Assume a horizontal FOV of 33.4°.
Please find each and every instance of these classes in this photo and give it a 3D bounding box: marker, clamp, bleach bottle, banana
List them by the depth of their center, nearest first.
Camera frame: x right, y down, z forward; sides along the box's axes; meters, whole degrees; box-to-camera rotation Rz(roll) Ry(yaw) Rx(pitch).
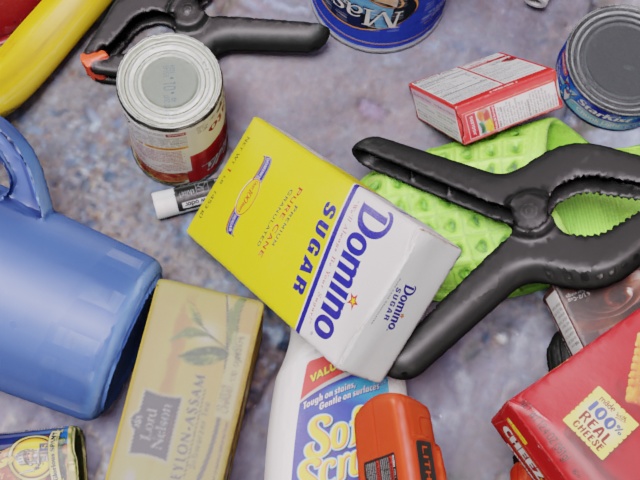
[{"bbox_3d":[0.122,0.001,0.639,0.210,0.036,0.164,-5,64,12],"label":"clamp"},{"bbox_3d":[0.006,0.121,0.667,0.102,0.068,0.251,-3,72,-4],"label":"bleach bottle"},{"bbox_3d":[-0.054,-0.037,0.730,0.121,0.020,0.020,-14,75,-7],"label":"marker"},{"bbox_3d":[-0.179,-0.146,0.733,0.037,0.070,0.197,44,69,-26],"label":"banana"},{"bbox_3d":[-0.081,-0.149,0.751,0.171,0.039,0.120,-36,72,-6],"label":"clamp"}]

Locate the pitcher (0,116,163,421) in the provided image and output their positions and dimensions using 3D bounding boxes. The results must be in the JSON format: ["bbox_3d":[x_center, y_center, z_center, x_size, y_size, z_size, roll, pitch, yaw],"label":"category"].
[{"bbox_3d":[-0.221,0.008,0.649,0.243,0.149,0.145,22,61,0],"label":"pitcher"}]

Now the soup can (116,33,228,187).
[{"bbox_3d":[-0.095,-0.083,0.698,0.068,0.102,0.068,1,73,-3],"label":"soup can"}]

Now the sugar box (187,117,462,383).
[{"bbox_3d":[-0.004,0.001,0.648,0.176,0.048,0.093,37,99,47],"label":"sugar box"}]

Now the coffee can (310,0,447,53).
[{"bbox_3d":[0.046,-0.203,0.720,0.102,0.140,0.103,1,74,-3],"label":"coffee can"}]

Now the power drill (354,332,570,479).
[{"bbox_3d":[0.115,0.133,0.639,0.187,0.057,0.184,7,64,-26],"label":"power drill"}]

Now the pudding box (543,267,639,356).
[{"bbox_3d":[0.206,0.050,0.651,0.113,0.039,0.090,-21,72,-5],"label":"pudding box"}]

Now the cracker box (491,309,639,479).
[{"bbox_3d":[0.228,0.100,0.576,0.213,0.072,0.164,-33,74,-9],"label":"cracker box"}]

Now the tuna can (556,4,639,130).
[{"bbox_3d":[0.213,-0.122,0.761,0.086,0.034,0.086,1,74,-3],"label":"tuna can"}]

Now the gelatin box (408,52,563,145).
[{"bbox_3d":[0.110,-0.097,0.723,0.073,0.089,0.030,-21,112,-9],"label":"gelatin box"}]

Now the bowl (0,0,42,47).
[{"bbox_3d":[-0.254,-0.214,0.753,0.162,0.055,0.162,1,74,-3],"label":"bowl"}]

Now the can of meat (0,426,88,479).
[{"bbox_3d":[-0.184,0.166,0.646,0.084,0.057,0.102,-5,74,-7],"label":"can of meat"}]
